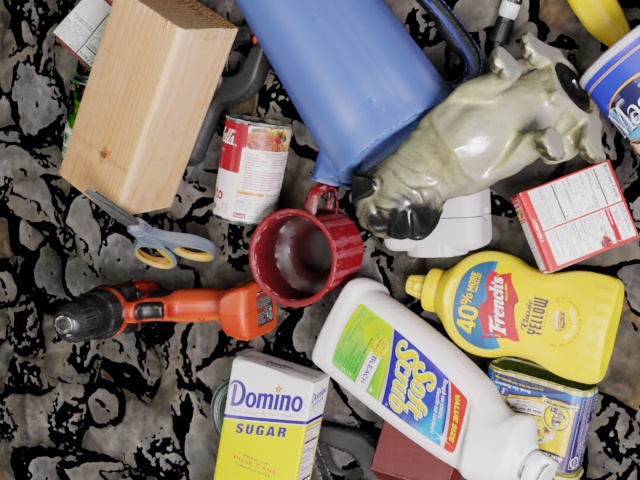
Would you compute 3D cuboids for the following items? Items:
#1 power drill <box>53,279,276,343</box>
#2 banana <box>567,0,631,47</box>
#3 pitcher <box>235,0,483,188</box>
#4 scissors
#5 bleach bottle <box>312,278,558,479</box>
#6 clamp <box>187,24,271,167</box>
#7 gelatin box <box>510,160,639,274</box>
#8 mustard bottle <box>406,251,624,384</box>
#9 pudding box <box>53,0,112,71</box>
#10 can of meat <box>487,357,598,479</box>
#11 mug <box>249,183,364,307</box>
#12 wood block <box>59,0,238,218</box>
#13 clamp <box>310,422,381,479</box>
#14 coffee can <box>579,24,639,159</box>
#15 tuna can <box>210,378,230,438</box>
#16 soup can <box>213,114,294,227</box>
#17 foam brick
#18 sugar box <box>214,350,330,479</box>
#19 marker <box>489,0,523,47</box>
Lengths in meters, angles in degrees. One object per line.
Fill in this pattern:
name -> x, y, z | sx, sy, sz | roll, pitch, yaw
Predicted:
power drill -> -0.149, 0.069, 1.062 | 0.188, 0.184, 0.057 | 0, 97, 17
banana -> 0.228, -0.257, 0.906 | 0.070, 0.037, 0.198 | 1, 96, 28
pitcher -> 0.023, -0.183, 0.975 | 0.243, 0.148, 0.145 | 58, 138, 13
scissors -> -0.160, -0.010, 1.058 | 0.096, 0.202, 0.016 | 0, 70, 4
bleach bottle -> 0.107, 0.134, 0.954 | 0.251, 0.068, 0.102 | 33, 100, 37
clamp -> -0.105, -0.154, 1.084 | 0.172, 0.039, 0.120 | -24, 91, 33
gelatin box -> 0.220, -0.020, 0.921 | 0.089, 0.030, 0.073 | -21, 86, -8
mustard bottle -> 0.168, 0.061, 0.961 | 0.192, 0.058, 0.096 | 13, 93, 25
pudding box -> -0.207, -0.223, 1.108 | 0.090, 0.039, 0.113 | 43, 94, 15
can of meat -> 0.193, 0.160, 0.963 | 0.102, 0.057, 0.084 | 14, 100, 25
mug -> -0.007, 0.001, 1.028 | 0.093, 0.081, 0.117 | 16, 103, 24
wood block -> -0.172, -0.137, 1.055 | 0.091, 0.090, 0.206 | 36, 118, 22
clamp -> 0.059, 0.247, 1.050 | 0.165, 0.036, 0.210 | -45, 72, 13
coffee can -> 0.292, -0.104, 0.856 | 0.103, 0.102, 0.140 | -40, 79, 24
tuna can -> -0.070, 0.179, 1.108 | 0.086, 0.033, 0.086 | 3, 98, 27
soup can -> -0.067, -0.069, 1.058 | 0.069, 0.068, 0.102 | 15, 103, 24
foam brick -> 0.093, 0.205, 0.999 | 0.078, 0.053, 0.051 | 14, 71, 18
sugar box -> -0.052, 0.207, 1.056 | 0.093, 0.048, 0.176 | 14, 103, 24
marker -> 0.176, -0.229, 0.946 | 0.020, 0.020, 0.121 | 23, 105, 22
